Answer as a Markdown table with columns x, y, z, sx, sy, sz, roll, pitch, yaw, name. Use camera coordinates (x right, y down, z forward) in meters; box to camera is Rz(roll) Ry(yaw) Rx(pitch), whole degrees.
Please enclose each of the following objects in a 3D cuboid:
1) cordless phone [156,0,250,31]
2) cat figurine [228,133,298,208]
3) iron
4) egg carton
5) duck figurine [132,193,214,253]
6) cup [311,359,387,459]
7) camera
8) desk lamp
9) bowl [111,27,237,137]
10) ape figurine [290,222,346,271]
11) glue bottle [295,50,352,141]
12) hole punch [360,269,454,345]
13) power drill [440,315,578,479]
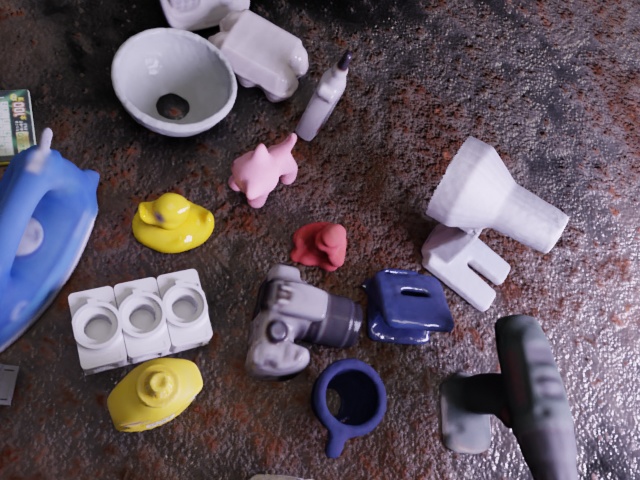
| x | y | z | sx | sy | sz | roll | pitch | yaw | name |
| --- | --- | --- | --- | --- | --- | --- | --- | --- | --- |
| -0.166 | -0.401 | 0.833 | 0.148 | 0.185 | 0.094 | -28 | 80 | -26 | cordless phone |
| -0.076 | -0.100 | 0.786 | 0.067 | 0.117 | 0.128 | 43 | 63 | 1 | cat figurine |
| -0.340 | 0.002 | 0.643 | 0.119 | 0.141 | 0.258 | 17 | 65 | -12 | iron |
| -0.094 | -0.282 | 0.877 | 0.150 | 0.069 | 0.107 | 27 | 64 | -7 | egg carton |
| -0.187 | -0.030 | 0.739 | 0.105 | 0.086 | 0.077 | 1 | 70 | -18 | duck figurine |
| 0.021 | 0.213 | 0.712 | 0.092 | 0.094 | 0.118 | 23 | 64 | -9 | cup |
| -0.016 | 0.110 | 0.735 | 0.137 | 0.100 | 0.143 | 15 | 66 | -13 | camera |
| 0.228 | -0.022 | 0.806 | 0.203 | 0.213 | 0.118 | 38 | 63 | -1 | desk lamp |
| -0.206 | -0.209 | 0.808 | 0.168 | 0.074 | 0.167 | 7 | 68 | -16 | bowl |
| 0.007 | 0.003 | 0.789 | 0.076 | 0.092 | 0.078 | -36 | 84 | -26 | ape figurine |
| 0.012 | -0.215 | 0.829 | 0.037 | 0.173 | 0.078 | 31 | 63 | -5 | glue bottle |
| 0.121 | 0.087 | 0.796 | 0.109 | 0.091 | 0.101 | 7 | 68 | -16 | hole punch |
| 0.234 | 0.218 | 0.718 | 0.076 | 0.208 | 0.229 | 6 | 68 | -16 | power drill |
